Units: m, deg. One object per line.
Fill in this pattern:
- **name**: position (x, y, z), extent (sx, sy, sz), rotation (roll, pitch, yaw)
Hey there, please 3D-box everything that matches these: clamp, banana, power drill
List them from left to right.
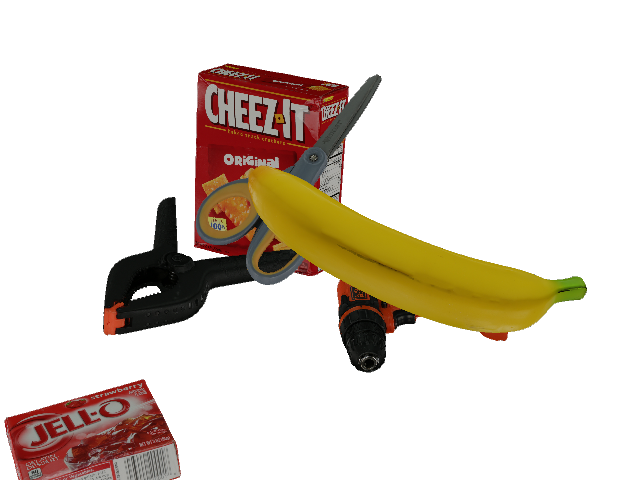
- **clamp**: position (-0.143, 0.025, 1.020), extent (0.165, 0.036, 0.209), rotation (27, 37, 27)
- **banana**: position (0.035, 0.007, 0.558), extent (0.198, 0.037, 0.069), rotation (22, 17, 19)
- **power drill**: position (0.113, 0.085, 1.207), extent (0.187, 0.057, 0.184), rotation (-4, 27, -2)

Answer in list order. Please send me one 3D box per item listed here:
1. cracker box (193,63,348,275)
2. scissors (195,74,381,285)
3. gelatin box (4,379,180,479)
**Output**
- **cracker box**: position (-0.060, -0.080, 1.217), extent (0.164, 0.214, 0.072), rotation (14, 24, 25)
- **scissors**: position (-0.026, -0.058, 0.800), extent (0.096, 0.201, 0.016), rotation (14, -30, 9)
- **gelatin box**: position (-0.135, 0.121, 0.629), extent (0.089, 0.030, 0.073), rotation (-13, 27, -19)
